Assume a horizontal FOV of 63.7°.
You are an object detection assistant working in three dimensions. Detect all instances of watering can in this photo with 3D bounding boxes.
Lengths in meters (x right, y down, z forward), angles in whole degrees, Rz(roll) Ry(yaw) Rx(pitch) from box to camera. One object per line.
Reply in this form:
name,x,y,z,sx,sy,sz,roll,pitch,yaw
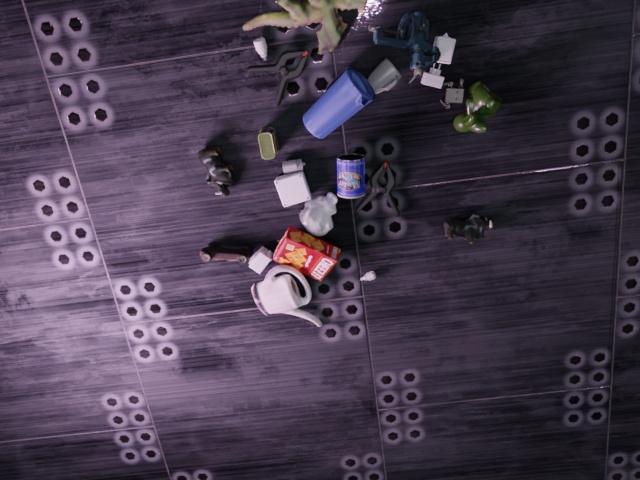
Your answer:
watering can,-0.133,0.242,2.027,0.224,0.106,0.341,-16,122,10

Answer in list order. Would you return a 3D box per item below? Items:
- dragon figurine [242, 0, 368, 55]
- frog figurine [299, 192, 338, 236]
dragon figurine,-0.026,-0.716,1.682,0.407,0.125,0.239,-28,116,20
frog figurine,0.006,-0.095,1.893,0.157,0.124,0.138,-36,87,25
